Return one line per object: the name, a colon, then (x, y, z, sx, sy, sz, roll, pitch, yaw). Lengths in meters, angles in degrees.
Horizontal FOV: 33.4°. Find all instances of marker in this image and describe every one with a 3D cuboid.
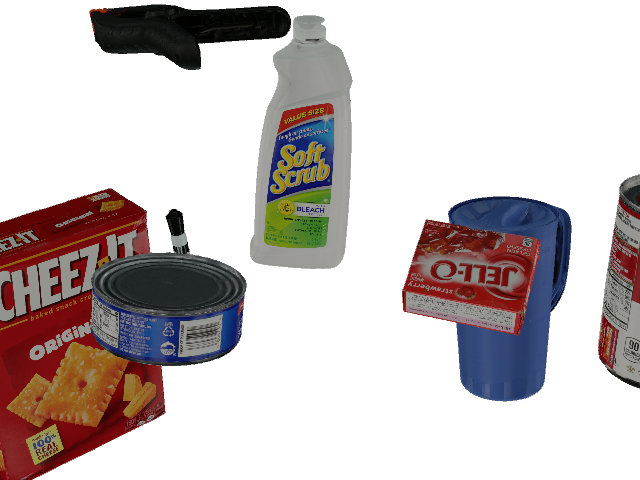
marker: (-0.156, 0.019, 1.206, 0.020, 0.121, 0.020, -6, 30, 3)

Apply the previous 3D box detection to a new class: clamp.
clamp: (-0.111, -0.168, 0.848, 0.172, 0.039, 0.120, 20, 29, 41)

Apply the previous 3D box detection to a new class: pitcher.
pitcher: (0.238, 0.071, 1.343, 0.149, 0.243, 0.145, 1, 21, 12)

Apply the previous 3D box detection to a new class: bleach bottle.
bleach bottle: (-0.020, -0.096, 1.057, 0.102, 0.251, 0.068, 4, 27, 7)

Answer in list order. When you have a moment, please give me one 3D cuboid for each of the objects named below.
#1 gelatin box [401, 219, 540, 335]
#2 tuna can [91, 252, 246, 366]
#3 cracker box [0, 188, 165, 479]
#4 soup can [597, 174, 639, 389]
gelatin box: (0.112, 0.026, 0.789, 0.089, 0.073, 0.030, 11, -40, 14)
tuna can: (-0.085, 0.037, 0.598, 0.086, 0.034, 0.086, 5, 20, -2)
cracker box: (-0.222, 0.083, 0.915, 0.163, 0.214, 0.072, -22, 34, -36)
soup can: (0.188, 0.022, 0.570, 0.068, 0.102, 0.068, 1, 25, 0)
